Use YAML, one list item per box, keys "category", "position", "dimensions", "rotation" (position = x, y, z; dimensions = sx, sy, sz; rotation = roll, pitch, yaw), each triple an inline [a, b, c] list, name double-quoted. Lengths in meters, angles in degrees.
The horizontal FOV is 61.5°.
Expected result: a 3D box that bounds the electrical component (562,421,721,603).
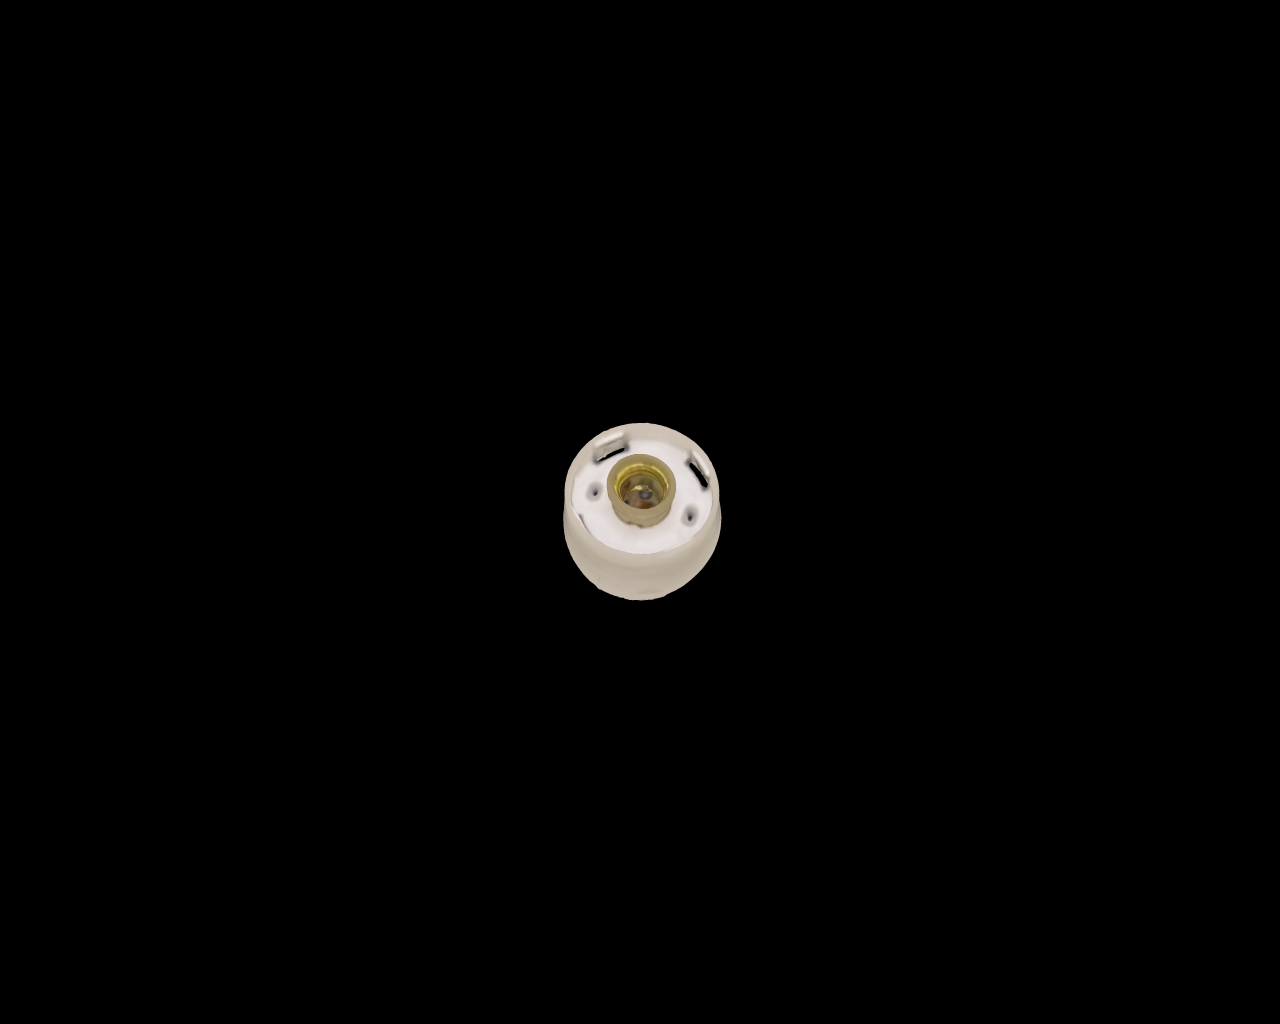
- category: "electrical component"
  position: [0.001, -0.003, 0.650]
  dimensions: [0.099, 0.099, 0.064]
  rotation: [0, -27, 0]
